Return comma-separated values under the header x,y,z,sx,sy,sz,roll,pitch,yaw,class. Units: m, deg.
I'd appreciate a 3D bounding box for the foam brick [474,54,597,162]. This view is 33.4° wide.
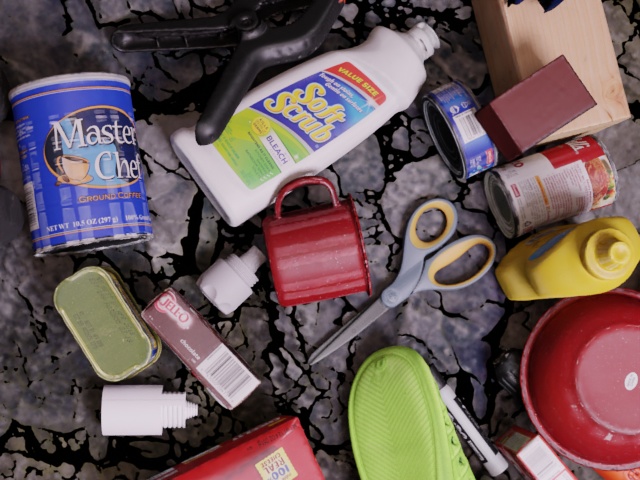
x,y,z,sx,sy,sz,roll,pitch,yaw,class
0.178,-0.108,0.886,0.078,0.053,0.051,-33,90,-4,foam brick

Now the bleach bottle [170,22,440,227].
x,y,z,sx,sy,sz,roll,pitch,yaw,class
-0.004,-0.121,0.955,0.250,0.068,0.102,-36,90,-9,bleach bottle

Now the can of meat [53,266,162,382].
x,y,z,sx,sy,sz,roll,pitch,yaw,class
-0.182,0.071,0.913,0.057,0.084,0.102,-33,90,-7,can of meat

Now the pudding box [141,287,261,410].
x,y,z,sx,sy,sz,roll,pitch,yaw,class
-0.102,0.091,0.916,0.039,0.090,0.113,-42,91,-5,pudding box

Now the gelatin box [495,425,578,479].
x,y,z,sx,sy,sz,roll,pitch,yaw,class
0.201,0.210,0.946,0.030,0.073,0.089,-40,91,-6,gelatin box

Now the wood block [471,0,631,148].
x,y,z,sx,sy,sz,roll,pitch,yaw,class
0.199,-0.193,0.965,0.090,0.090,0.206,-14,88,-6,wood block

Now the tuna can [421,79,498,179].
x,y,z,sx,sy,sz,roll,pitch,yaw,class
0.124,-0.098,0.953,0.033,0.086,0.086,-26,89,-5,tuna can

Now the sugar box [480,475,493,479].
x,y,z,sx,sy,sz,roll,pitch,yaw,class
0.215,0.276,0.933,0.176,0.093,0.048,32,83,-2,sugar box

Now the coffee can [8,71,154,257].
x,y,z,sx,sy,sz,roll,pitch,yaw,class
-0.203,-0.063,0.911,0.102,0.103,0.140,-9,87,-6,coffee can

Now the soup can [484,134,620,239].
x,y,z,sx,sy,sz,roll,pitch,yaw,class
0.209,-0.048,0.967,0.102,0.068,0.068,-19,88,-6,soup can

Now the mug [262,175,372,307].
x,y,z,sx,sy,sz,roll,pitch,yaw,class
-0.006,0.001,0.928,0.081,0.093,0.117,-12,112,-2,mug

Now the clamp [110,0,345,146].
x,y,z,sx,sy,sz,roll,pitch,yaw,class
-0.072,-0.184,0.949,0.209,0.036,0.165,-38,59,-19,clamp

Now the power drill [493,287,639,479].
x,y,z,sx,sy,sz,roll,pitch,yaw,class
0.275,0.114,0.969,0.184,0.057,0.187,41,85,-1,power drill

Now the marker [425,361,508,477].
x,y,z,sx,sy,sz,roll,pitch,yaw,class
0.128,0.161,0.969,0.020,0.020,0.121,-36,90,-7,marker

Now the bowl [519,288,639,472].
x,y,z,sx,sy,sz,roll,pitch,yaw,class
0.256,0.118,0.911,0.162,0.055,0.162,0,84,-1,bowl

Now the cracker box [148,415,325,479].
x,y,z,sx,sy,sz,roll,pitch,yaw,class
-0.054,0.279,0.906,0.164,0.072,0.214,-23,88,-17,cracker box

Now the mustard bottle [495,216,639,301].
x,y,z,sx,sy,sz,roll,pitch,yaw,class
0.217,0.016,0.900,0.096,0.192,0.058,-25,89,-7,mustard bottle

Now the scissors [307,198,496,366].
x,y,z,sx,sy,sz,roll,pitch,yaw,class
0.063,0.031,0.974,0.201,0.016,0.096,-23,87,-6,scissors
